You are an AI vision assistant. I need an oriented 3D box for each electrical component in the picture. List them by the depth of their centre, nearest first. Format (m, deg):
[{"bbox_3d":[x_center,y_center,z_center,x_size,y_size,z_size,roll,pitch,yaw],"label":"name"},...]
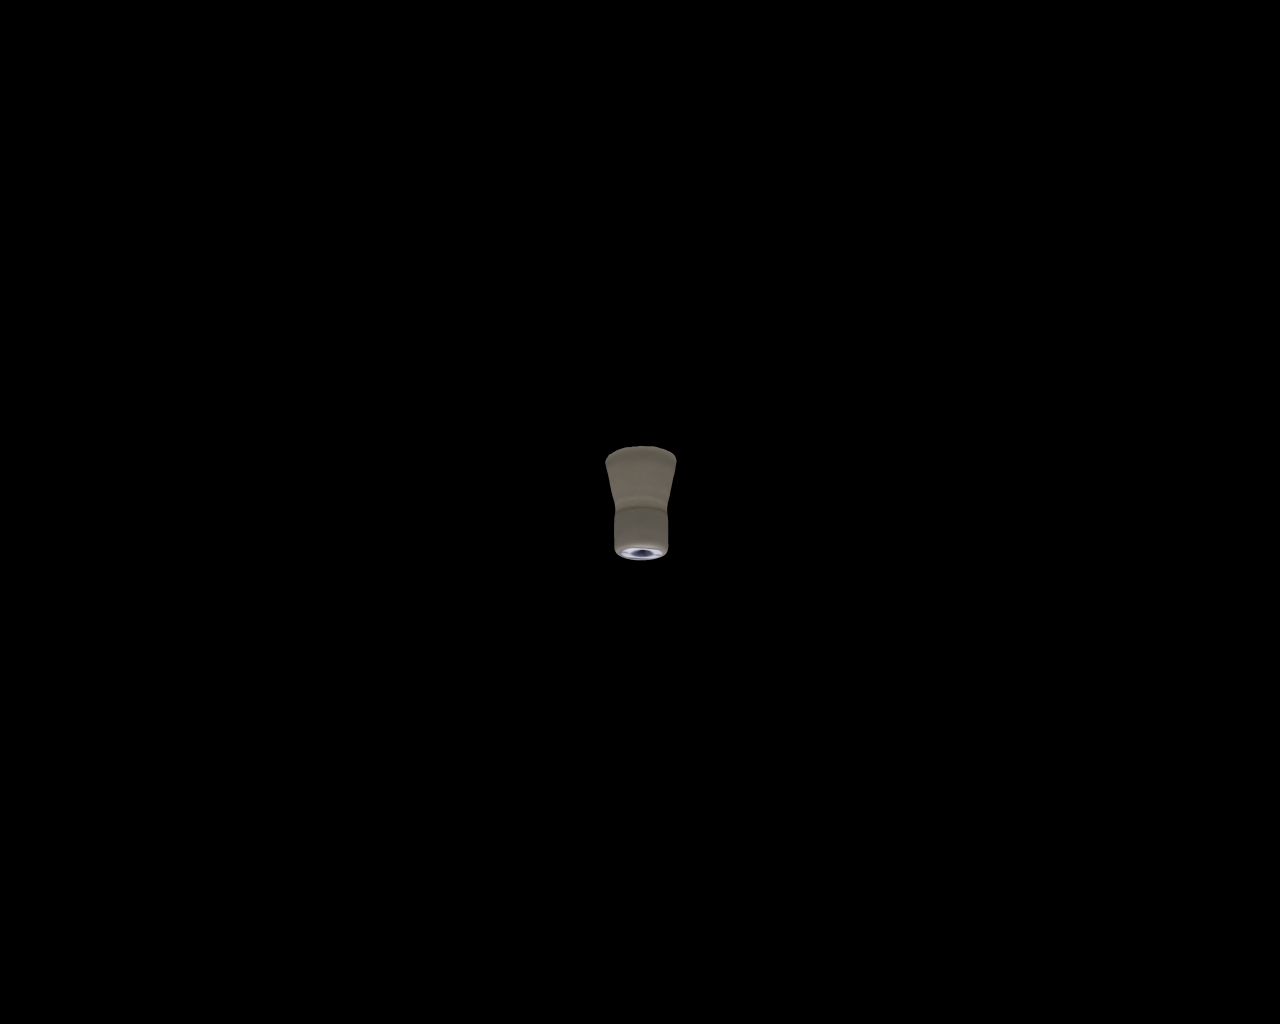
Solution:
[{"bbox_3d":[0.001,-0.003,0.650,0.044,0.065,0.044,0,-19,0],"label":"electrical component"}]
